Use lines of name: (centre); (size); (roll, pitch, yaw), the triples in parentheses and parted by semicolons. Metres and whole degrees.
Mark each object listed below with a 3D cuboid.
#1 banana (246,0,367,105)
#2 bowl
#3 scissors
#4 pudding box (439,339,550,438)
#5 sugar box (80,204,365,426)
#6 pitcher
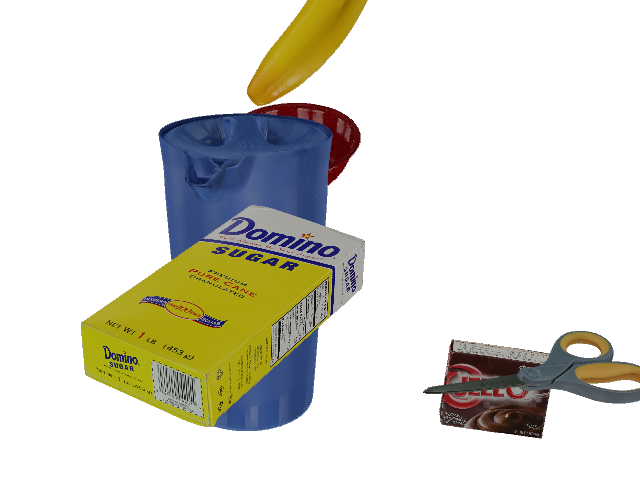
banana: (0.005, -0.175, 0.756); (0.070, 0.197, 0.037); (-10, -41, 39)
bowl: (-0.034, -0.096, 1.234); (0.162, 0.055, 0.162); (-2, 37, 1)
scissors: (0.176, 0.104, 0.889); (0.201, 0.016, 0.096); (5, 29, -8)
pudding box: (0.191, 0.160, 1.157); (0.113, 0.090, 0.039); (6, 22, 4)
sugar box: (-0.054, 0.039, 0.661); (0.093, 0.048, 0.176); (19, 37, 25)
pitcher: (-0.054, 0.021, 0.865); (0.149, 0.243, 0.145); (-8, 22, -24)
